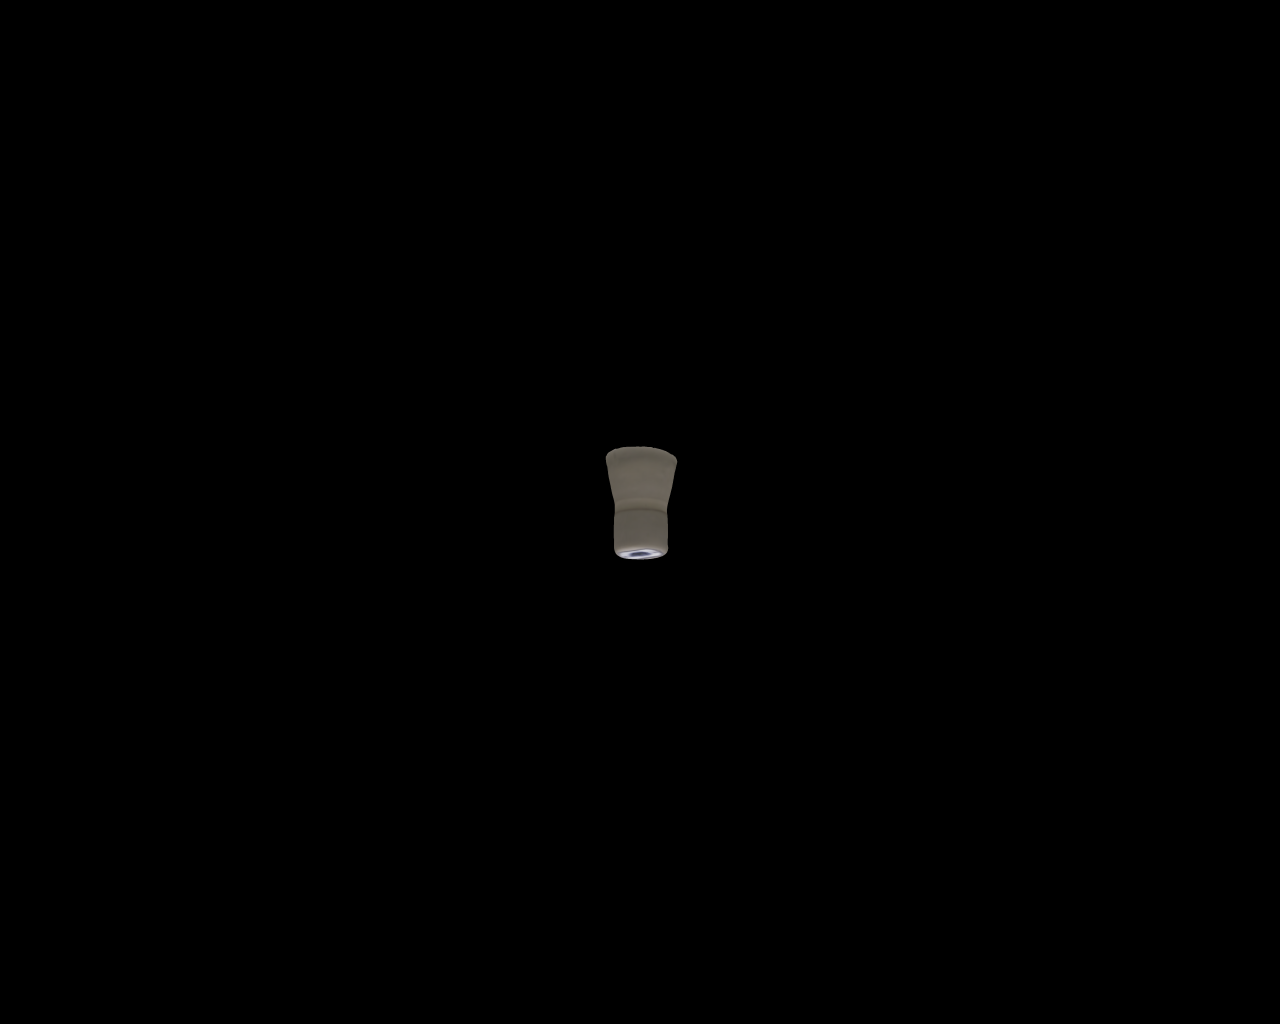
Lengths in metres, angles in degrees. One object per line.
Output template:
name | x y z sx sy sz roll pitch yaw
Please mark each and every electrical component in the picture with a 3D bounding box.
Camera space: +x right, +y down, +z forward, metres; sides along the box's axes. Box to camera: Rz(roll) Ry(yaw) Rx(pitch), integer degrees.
electrical component | 0.001 -0.003 0.650 0.044 0.065 0.044 0 -16 0
